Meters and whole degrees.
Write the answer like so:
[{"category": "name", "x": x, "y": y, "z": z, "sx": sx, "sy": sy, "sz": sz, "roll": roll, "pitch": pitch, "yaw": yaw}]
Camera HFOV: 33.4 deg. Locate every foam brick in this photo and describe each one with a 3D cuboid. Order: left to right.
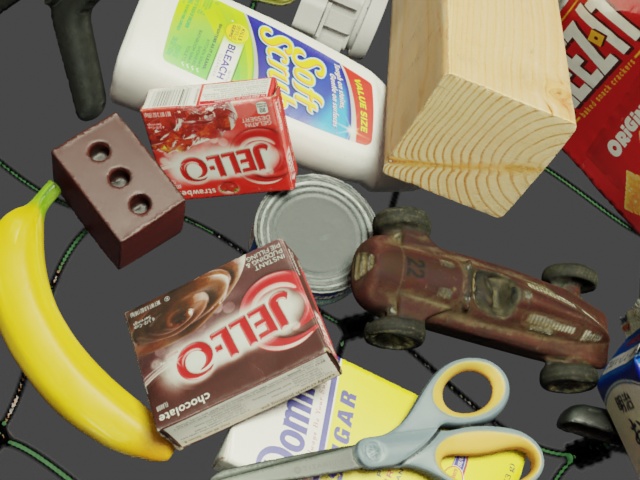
[{"category": "foam brick", "x": -0.131, "y": -0.031, "z": 0.693, "sx": 0.053, "sy": 0.051, "sz": 0.078, "roll": -36, "pitch": 80, "yaw": -23}]

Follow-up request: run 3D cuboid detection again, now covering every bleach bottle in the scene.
[{"category": "bleach bottle", "x": -0.012, "y": -0.101, "z": 0.745, "sx": 0.250, "sy": 0.068, "sz": 0.102, "roll": 19, "pitch": 62, "yaw": -8}]

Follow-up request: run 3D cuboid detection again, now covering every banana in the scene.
[{"category": "banana", "x": -0.158, "y": 0.056, "z": 0.657, "sx": 0.069, "sy": 0.037, "sz": 0.198, "roll": -24, "pitch": 77, "yaw": -11}]

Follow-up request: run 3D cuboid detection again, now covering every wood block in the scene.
[{"category": "wood block", "x": 0.103, "y": -0.127, "z": 0.723, "sx": 0.090, "sy": 0.090, "sz": 0.206, "roll": 20, "pitch": 44, "yaw": -14}]

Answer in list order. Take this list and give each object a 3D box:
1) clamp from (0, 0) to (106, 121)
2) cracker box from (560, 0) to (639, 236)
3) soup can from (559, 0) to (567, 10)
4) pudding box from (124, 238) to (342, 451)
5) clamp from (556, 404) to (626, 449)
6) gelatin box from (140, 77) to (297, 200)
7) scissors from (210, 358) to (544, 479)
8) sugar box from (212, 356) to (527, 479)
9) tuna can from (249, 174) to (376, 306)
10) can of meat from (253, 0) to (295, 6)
[{"category": "clamp", "x": -0.167, "y": -0.159, "z": 0.691, "sx": 0.120, "sy": 0.172, "sz": 0.039, "roll": 32, "pitch": 37, "yaw": -10}, {"category": "cracker box", "x": 0.246, "y": -0.085, "z": 0.739, "sx": 0.072, "sy": 0.164, "sz": 0.214, "roll": -36, "pitch": 80, "yaw": -26}, {"category": "soup can", "x": 0.209, "y": -0.214, "z": 0.837, "sx": 0.068, "sy": 0.069, "sz": 0.102, "roll": -4, "pitch": 69, "yaw": -14}, {"category": "pudding box", "x": -0.053, "y": 0.062, "z": 0.646, "sx": 0.113, "sy": 0.039, "sz": 0.090, "roll": -27, "pitch": 51, "yaw": 4}, {"category": "clamp", "x": 0.271, "y": 0.149, "z": 0.719, "sx": 0.209, "sy": 0.036, "sz": 0.164, "roll": -27, "pitch": 77, "yaw": -17}, {"category": "gelatin box", "x": -0.064, "y": -0.064, "z": 0.694, "sx": 0.089, "sy": 0.073, "sz": 0.030, "roll": -4, "pitch": 39, "yaw": 10}, {"category": "scissors", "x": 0.038, "y": 0.111, "z": 0.643, "sx": 0.201, "sy": 0.016, "sz": 0.096, "roll": 8, "pitch": 62, "yaw": -9}, {"category": "sugar box", "x": 0.032, "y": 0.136, "z": 0.665, "sx": 0.176, "sy": 0.048, "sz": 0.093, "roll": 26, "pitch": 65, "yaw": -3}, {"category": "tuna can", "x": -0.005, "y": 0.001, "z": 0.719, "sx": 0.086, "sy": 0.034, "sz": 0.086, "roll": 5, "pitch": 67, "yaw": -11}, {"category": "can of meat", "x": -0.054, "y": -0.223, "z": 0.772, "sx": 0.102, "sy": 0.084, "sz": 0.057, "roll": 11, "pitch": 67, "yaw": -9}]
